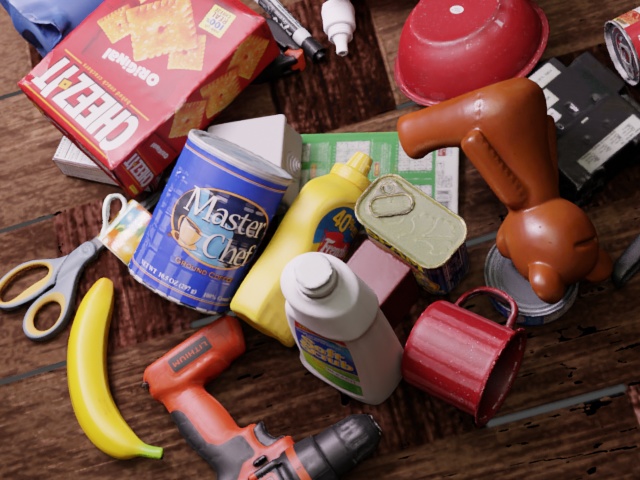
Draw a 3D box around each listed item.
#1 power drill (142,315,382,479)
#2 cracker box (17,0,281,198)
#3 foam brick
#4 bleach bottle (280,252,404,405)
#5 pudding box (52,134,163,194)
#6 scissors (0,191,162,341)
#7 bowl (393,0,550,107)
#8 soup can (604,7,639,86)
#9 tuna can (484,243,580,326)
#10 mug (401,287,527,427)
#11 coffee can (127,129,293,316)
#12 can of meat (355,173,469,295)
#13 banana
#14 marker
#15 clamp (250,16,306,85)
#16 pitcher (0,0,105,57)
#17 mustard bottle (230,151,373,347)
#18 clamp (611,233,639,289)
[{"bbox_3d":[-0.061,0.163,0.967,0.184,0.057,0.188,-34,65,-4],"label":"power drill"},{"bbox_3d":[-0.173,-0.175,1.081,0.213,0.072,0.164,-46,64,-9],"label":"cracker box"},{"bbox_3d":[0.054,0.044,0.982,0.053,0.078,0.051,36,80,22],"label":"foam brick"},{"bbox_3d":[0.011,0.065,0.885,0.103,0.250,0.068,30,76,21],"label":"bleach bottle"},{"bbox_3d":[-0.212,-0.104,1.121,0.114,0.039,0.090,12,69,18],"label":"pudding box"},{"bbox_3d":[-0.236,0.032,1.082,0.202,0.016,0.096,-26,66,1],"label":"scissors"},{"bbox_3d":[0.140,-0.207,1.053,0.162,0.055,0.162,-15,48,17],"label":"bowl"},{"bbox_3d":[0.336,-0.200,1.029,0.102,0.068,0.068,-24,65,1],"label":"soup can"},{"bbox_3d":[0.195,0.035,0.979,0.086,0.033,0.086,-4,67,10],"label":"tuna can"},{"bbox_3d":[0.130,0.094,0.938,0.082,0.093,0.117,24,80,25],"label":"mug"},{"bbox_3d":[-0.100,-0.016,0.974,0.103,0.102,0.140,30,100,21],"label":"coffee can"},{"bbox_3d":[0.087,-0.002,0.976,0.102,0.084,0.057,36,79,23],"label":"can of meat"},{"bbox_3d":[-0.208,0.132,1.026,0.069,0.037,0.198,-16,66,-14],"label":"banana"},{"bbox_3d":[-0.033,-0.233,1.147,0.020,0.020,0.121,-39,66,-6],"label":"marker"},{"bbox_3d":[-0.102,-0.201,1.138,0.172,0.039,0.120,23,78,20],"label":"clamp"},{"bbox_3d":[-0.237,-0.305,1.171,0.242,0.145,0.149,-40,78,-10],"label":"pitcher"},{"bbox_3d":[-0.006,0.001,0.993,0.058,0.096,0.191,26,80,30],"label":"mustard bottle"},{"bbox_3d":[0.346,-0.041,0.977,0.165,0.036,0.210,-3,66,11],"label":"clamp"}]
